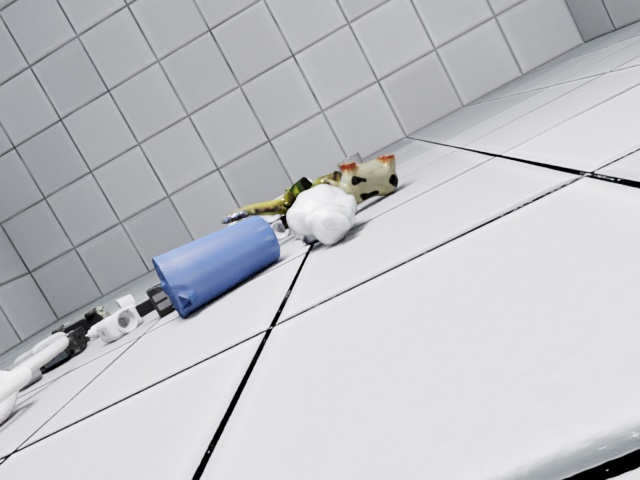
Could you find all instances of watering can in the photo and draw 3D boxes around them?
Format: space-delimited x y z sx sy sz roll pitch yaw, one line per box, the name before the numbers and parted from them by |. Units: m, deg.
watering can | -0.628 0.295 0.958 0.224 0.103 0.350 -28 9 6

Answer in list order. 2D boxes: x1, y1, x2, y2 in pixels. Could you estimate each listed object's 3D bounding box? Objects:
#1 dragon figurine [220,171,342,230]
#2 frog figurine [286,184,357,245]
dragon figurine | -0.049 -0.113 1.363 0.410 0.121 0.245 -10 11 0
frog figurine | 0.003 -0.049 0.970 0.137 0.123 0.159 -9 -3 3
